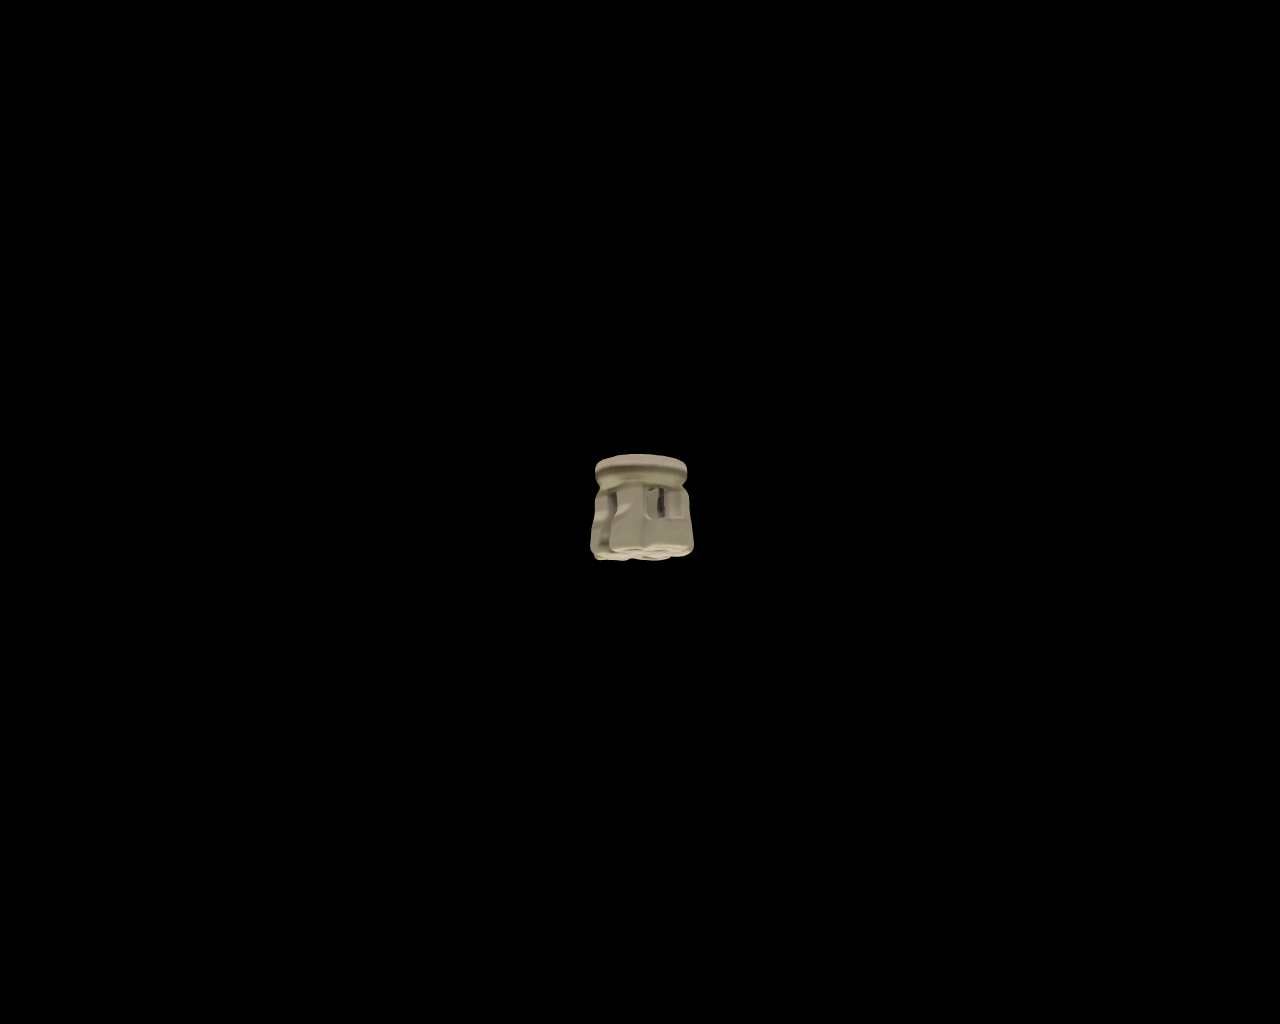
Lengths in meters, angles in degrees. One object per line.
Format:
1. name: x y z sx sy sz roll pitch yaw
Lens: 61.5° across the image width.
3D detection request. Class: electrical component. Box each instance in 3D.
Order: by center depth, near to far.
1. electrical component: 0.001 -0.003 0.650 0.058 0.057 0.078 6 -11 -31
